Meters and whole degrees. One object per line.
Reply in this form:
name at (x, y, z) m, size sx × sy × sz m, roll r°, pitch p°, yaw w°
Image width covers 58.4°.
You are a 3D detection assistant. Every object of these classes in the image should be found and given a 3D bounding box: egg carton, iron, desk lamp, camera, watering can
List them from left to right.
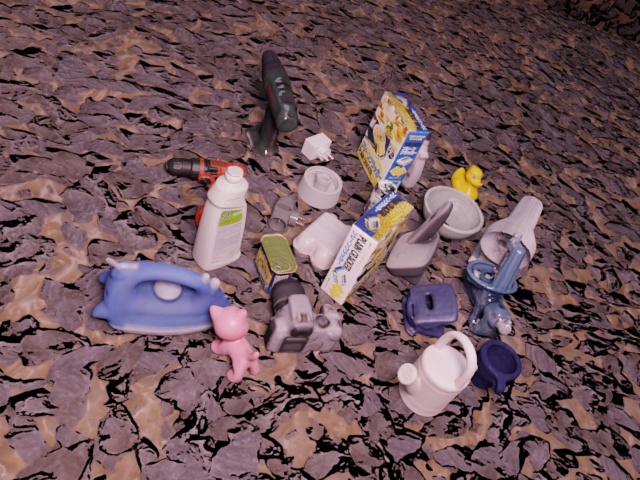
iron at (-0.268, 0.090, 1.036) m, size 0.259 × 0.141 × 0.118 m, roll 7°, pitch 48°, yaw -18°
camera at (-0.036, 0.140, 1.120) m, size 0.143 × 0.100 × 0.136 m, roll 3°, pitch 49°, yaw -21°
egg carton at (0.012, 0.005, 1.286) m, size 0.107 × 0.069 × 0.150 m, roll 36°, pitch 46°, yaw 10°
watering can at (0.225, 0.248, 1.071) m, size 0.173 × 0.194 × 0.100 m, roll -25°, pitch 63°, yaw -38°
desk lamp at (0.448, 0.002, 1.378) m, size 0.118 × 0.213 × 0.204 m, roll 34°, pitch 45°, yaw 8°

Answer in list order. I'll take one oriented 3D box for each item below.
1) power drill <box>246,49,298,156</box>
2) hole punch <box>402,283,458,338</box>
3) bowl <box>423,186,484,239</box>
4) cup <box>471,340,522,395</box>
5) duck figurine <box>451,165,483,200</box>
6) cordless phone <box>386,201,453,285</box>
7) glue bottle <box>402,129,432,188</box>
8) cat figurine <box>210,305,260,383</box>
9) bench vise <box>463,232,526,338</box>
power drill at (-0.123, -0.327, 1.429) m, size 0.076 × 0.208 × 0.229 m, roll -5°, pitch 52°, yaw -27°
hole punch at (0.237, 0.148, 1.240) m, size 0.101 × 0.091 × 0.108 m, roll 12°, pitch 46°, yaw -13°
bowl at (0.332, -0.058, 1.479) m, size 0.168 × 0.074 × 0.167 m, roll 12°, pitch 46°, yaw -13°
cup at (0.350, 0.276, 1.171) m, size 0.092 × 0.095 × 0.118 m, roll 20°, pitch 45°, yaw -5°
duck figurine at (0.422, -0.173, 1.615) m, size 0.078 × 0.086 × 0.104 m, roll -3°, pitch 51°, yaw -26°
cordless phone at (0.235, -0.002, 1.308) m, size 0.094 × 0.185 × 0.148 m, roll 28°, pitch 45°, yaw 3°
glue bottle at (0.258, -0.224, 1.528) m, size 0.037 × 0.173 × 0.078 m, roll -9°, pitch 54°, yaw -30°
cat figurine at (-0.150, 0.174, 1.028) m, size 0.067 × 0.117 × 0.127 m, roll -22°, pitch 61°, yaw -36°
bench vise at (0.406, 0.101, 1.266) m, size 0.122 × 0.219 × 0.207 m, roll -4°, pitch 52°, yaw -26°
